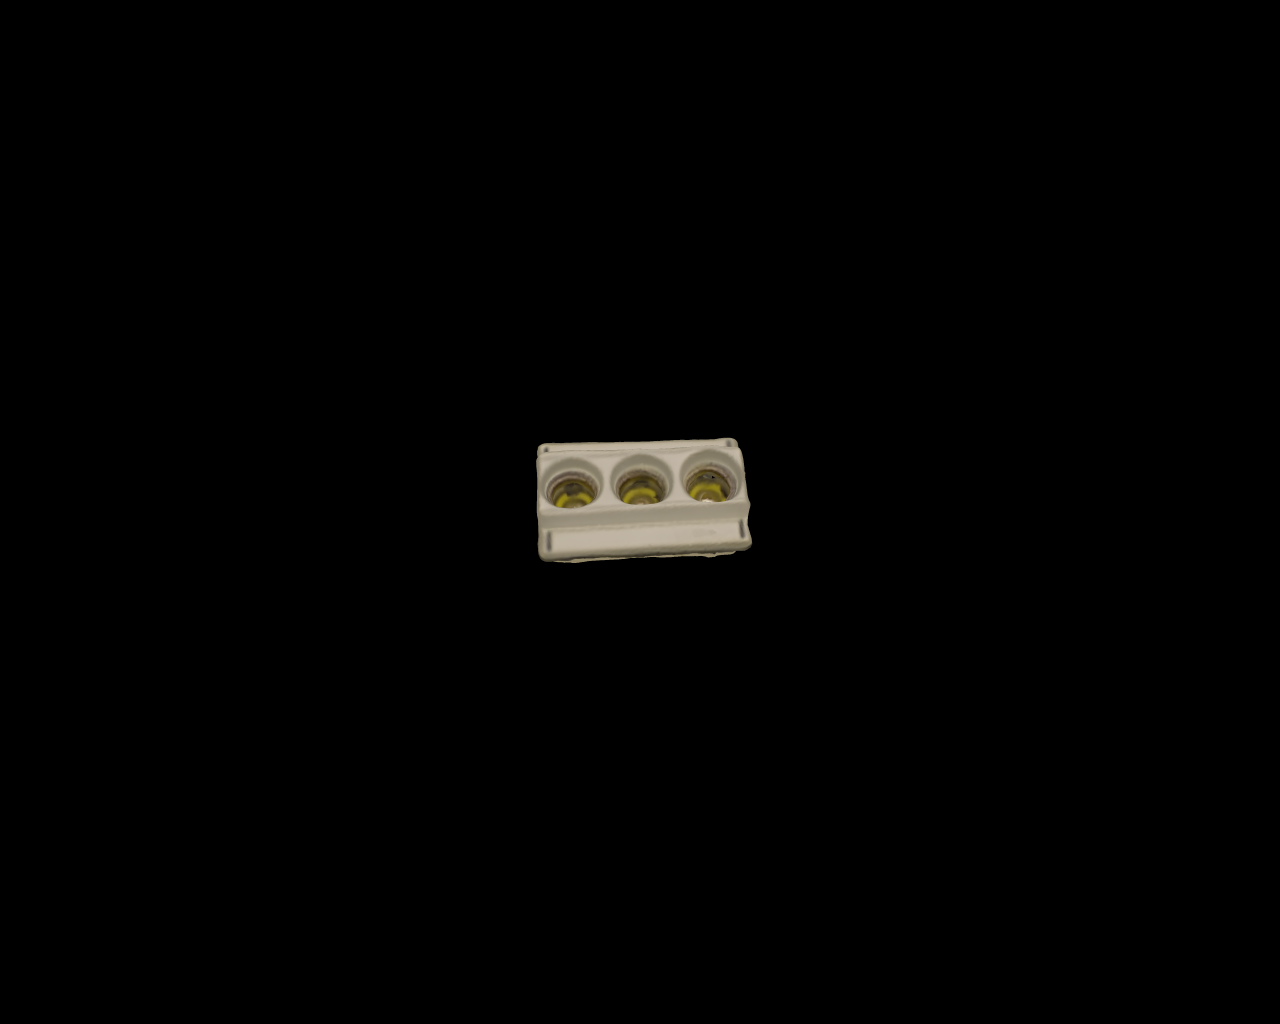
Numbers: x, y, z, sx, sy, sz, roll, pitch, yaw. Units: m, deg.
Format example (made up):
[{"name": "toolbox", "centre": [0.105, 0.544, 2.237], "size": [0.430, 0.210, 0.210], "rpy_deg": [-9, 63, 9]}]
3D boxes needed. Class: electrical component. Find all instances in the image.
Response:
[{"name": "electrical component", "centre": [0.001, -0.003, 0.650], "size": [0.121, 0.079, 0.063], "rpy_deg": [-3, -34, -2]}]
